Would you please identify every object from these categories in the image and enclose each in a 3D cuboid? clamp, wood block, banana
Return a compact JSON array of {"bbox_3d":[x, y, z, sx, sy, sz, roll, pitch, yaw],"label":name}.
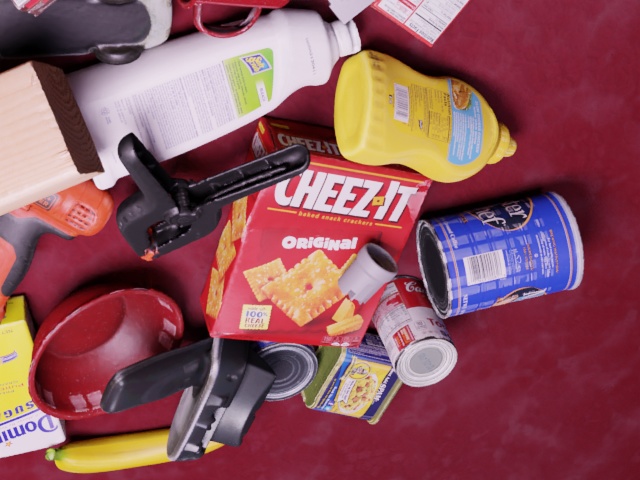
[{"bbox_3d":[-0.127,-0.036,0.919,0.164,0.036,0.210,6,154,-34],"label":"clamp"},{"bbox_3d":[-0.282,-0.053,0.808,0.206,0.090,0.091,-22,94,4],"label":"wood block"},{"bbox_3d":[-0.197,0.226,1.144,0.197,0.070,0.037,-4,86,-23],"label":"banana"}]

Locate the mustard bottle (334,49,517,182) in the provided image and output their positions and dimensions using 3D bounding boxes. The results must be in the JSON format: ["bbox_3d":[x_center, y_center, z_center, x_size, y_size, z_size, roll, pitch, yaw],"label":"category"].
[{"bbox_3d":[0.104,-0.103,0.967,0.191,0.096,0.058,11,162,-33],"label":"mustard bottle"}]

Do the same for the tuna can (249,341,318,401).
[{"bbox_3d":[-0.046,0.130,1.134,0.086,0.034,0.086,-9,128,-11],"label":"tuna can"}]

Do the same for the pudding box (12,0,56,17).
[{"bbox_3d":[-0.207,-0.233,0.766,0.090,0.039,0.113,-35,90,9],"label":"pudding box"}]

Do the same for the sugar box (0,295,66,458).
[{"bbox_3d":[-0.314,0.140,1.050,0.093,0.048,0.176,-12,127,-8],"label":"sugar box"}]

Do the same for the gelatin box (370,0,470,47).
[{"bbox_3d":[0.093,-0.221,0.913,0.073,0.030,0.089,27,114,-34],"label":"gelatin box"}]

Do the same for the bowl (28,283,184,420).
[{"bbox_3d":[-0.213,0.095,1.023,0.161,0.055,0.162,-25,139,-24],"label":"bowl"}]

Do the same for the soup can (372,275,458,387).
[{"bbox_3d":[0.095,0.094,1.106,0.068,0.102,0.068,-8,128,-11],"label":"soup can"}]

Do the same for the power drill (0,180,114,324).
[{"bbox_3d":[-0.299,-0.015,0.922,0.184,0.057,0.188,32,115,-20],"label":"power drill"}]

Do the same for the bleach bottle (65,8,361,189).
[{"bbox_3d":[-0.086,-0.130,0.906,0.250,0.068,0.102,-19,133,-7],"label":"bleach bottle"}]

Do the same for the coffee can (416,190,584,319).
[{"bbox_3d":[0.179,0.014,1.072,0.140,0.103,0.103,-12,129,-8],"label":"coffee can"}]

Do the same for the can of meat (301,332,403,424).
[{"bbox_3d":[0.037,0.145,1.157,0.083,0.057,0.102,15,120,-24],"label":"can of meat"}]

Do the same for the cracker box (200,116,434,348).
[{"bbox_3d":[-0.007,0.001,1.024,0.164,0.072,0.214,8,123,-23],"label":"cracker box"}]

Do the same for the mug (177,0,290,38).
[{"bbox_3d":[-0.066,-0.213,0.830,0.081,0.093,0.117,-1,120,-24],"label":"mug"}]
